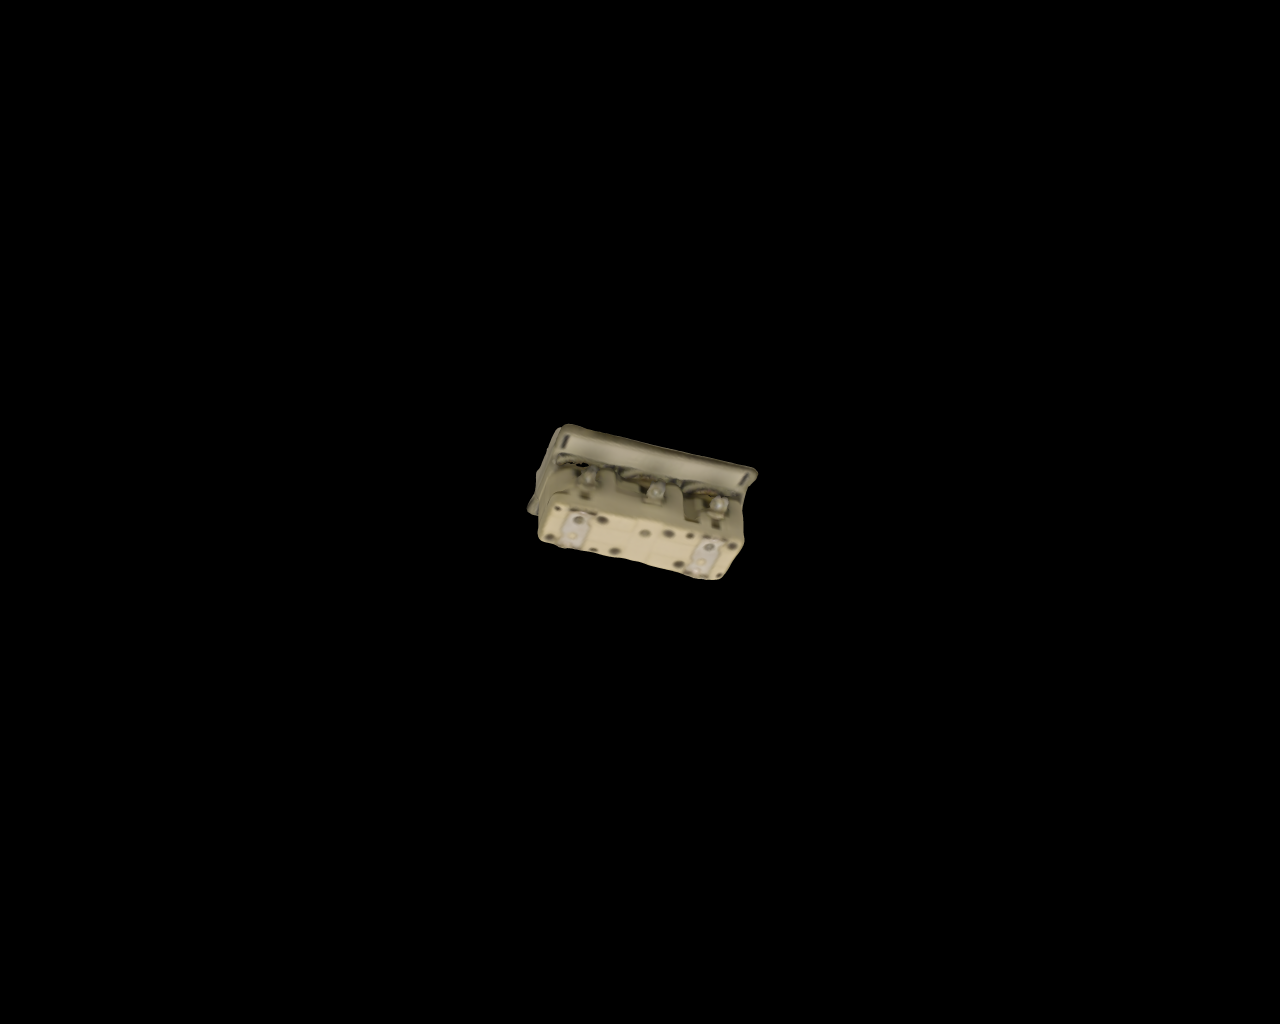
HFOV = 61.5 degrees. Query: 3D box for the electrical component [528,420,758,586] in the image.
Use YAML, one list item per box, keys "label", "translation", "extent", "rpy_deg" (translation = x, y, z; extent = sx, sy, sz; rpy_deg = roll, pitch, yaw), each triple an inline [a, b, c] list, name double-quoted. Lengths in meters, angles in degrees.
- label: "electrical component"
  translation: [0.001, -0.003, 0.650]
  extent: [0.121, 0.063, 0.078]
  rpy_deg: [14, -43, -15]
